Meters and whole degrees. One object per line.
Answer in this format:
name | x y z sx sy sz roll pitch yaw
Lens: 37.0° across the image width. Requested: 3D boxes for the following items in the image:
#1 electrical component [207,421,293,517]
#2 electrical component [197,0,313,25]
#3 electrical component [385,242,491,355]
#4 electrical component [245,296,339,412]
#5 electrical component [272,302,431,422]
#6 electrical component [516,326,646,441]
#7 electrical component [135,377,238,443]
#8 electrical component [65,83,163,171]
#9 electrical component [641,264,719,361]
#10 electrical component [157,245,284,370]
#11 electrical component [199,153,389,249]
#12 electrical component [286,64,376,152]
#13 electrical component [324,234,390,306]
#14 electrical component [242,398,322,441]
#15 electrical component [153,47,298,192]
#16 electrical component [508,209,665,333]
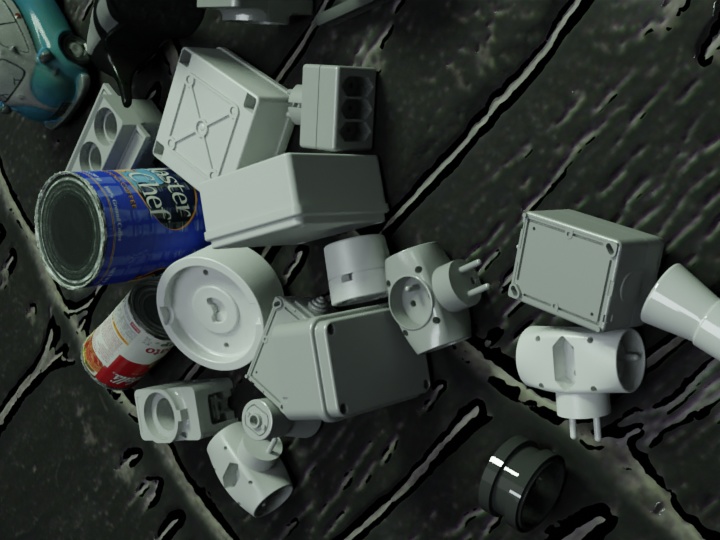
electrical component | -0.093 0.167 0.962 0.077 0.043 0.079 49 132 25
electrical component | -0.084 -0.228 0.870 0.050 0.089 0.055 11 103 40
electrical component | 0.064 0.016 0.807 0.079 0.044 0.077 -26 79 40
electrical component | -0.042 0.065 0.897 0.062 0.061 0.096 36 112 38
electrical component | -0.004 0.069 0.829 0.057 0.113 0.078 -9 90 44
electrical component | 0.153 0.078 0.740 0.077 0.043 0.079 -1 96 41
electrical component | -0.168 0.132 1.017 0.089 0.056 0.050 -8 91 41
electrical component | -0.236 -0.107 1.037 0.078 0.063 0.121 49 124 25
electrical component | 0.217 0.031 0.679 0.065 0.044 0.044 35 118 27
electrical component | -0.117 0.027 0.949 0.108 0.060 0.108 11 117 22
electrical component | -0.053 -0.055 0.856 0.109 0.109 0.056 -13 85 41
electrical component | -0.032 -0.132 0.867 0.077 0.047 0.065 12 104 40
electrical component | 0.000 0.000 0.855 0.055 0.055 0.047 -18 81 41
electrical component | -0.069 0.125 0.921 0.044 0.065 0.044 0 90 37
electrical component | -0.118 -0.124 0.936 0.109 0.056 0.108 37 119 31
electrical component | 0.149 -0.003 0.724 0.096 0.061 0.061 24 111 45
